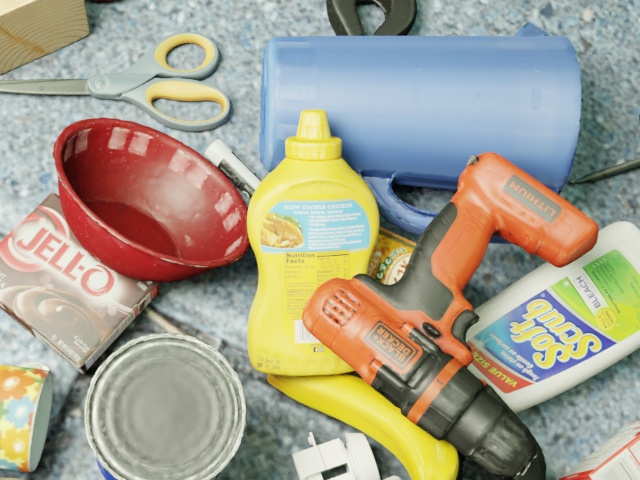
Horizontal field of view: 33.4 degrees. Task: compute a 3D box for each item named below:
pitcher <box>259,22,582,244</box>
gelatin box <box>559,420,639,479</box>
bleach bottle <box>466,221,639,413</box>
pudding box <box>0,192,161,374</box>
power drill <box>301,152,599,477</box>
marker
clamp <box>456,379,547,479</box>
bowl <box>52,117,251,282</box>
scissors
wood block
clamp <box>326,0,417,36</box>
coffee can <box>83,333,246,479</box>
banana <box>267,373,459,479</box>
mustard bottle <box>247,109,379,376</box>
[{"bbox_3d":[0.075,-0.092,0.844,0.242,0.145,0.149,2,28,-5],"label":"pitcher"},{"bbox_3d":[0.230,0.169,0.811,0.089,0.073,0.030,-32,80,-18],"label":"gelatin box"},{"bbox_3d":[0.162,0.088,0.833,0.250,0.068,0.102,-32,86,-13],"label":"bleach bottle"},{"bbox_3d":[-0.191,0.033,0.806,0.113,0.039,0.090,39,70,4],"label":"pudding box"},{"bbox_3d":[0.109,0.045,0.735,0.184,0.057,0.187,38,71,12],"label":"power drill"},{"bbox_3d":[-0.045,-0.034,0.861,0.121,0.020,0.020,45,71,7],"label":"marker"},{"bbox_3d":[0.133,0.204,0.781,0.164,0.036,0.210,0,91,-12],"label":"clamp"},{"bbox_3d":[-0.133,-0.020,0.800,0.162,0.055,0.162,26,30,-17],"label":"bowl"},{"bbox_3d":[-0.169,-0.142,0.878,0.201,0.016,0.096,14,70,-5],"label":"scissors"},{"bbox_3d":[-0.276,-0.249,0.856,0.090,0.091,0.206,-29,79,-16],"label":"wood block"},{"bbox_3d":[0.059,-0.226,0.930,0.120,0.039,0.171,3,72,-3],"label":"clamp"},{"bbox_3d":[-0.107,0.129,0.735,0.102,0.140,0.103,3,72,-8],"label":"coffee can"},{"bbox_3d":[0.039,0.130,0.764,0.069,0.198,0.037,5,105,-37],"label":"banana"},{"bbox_3d":[-0.005,0.001,0.780,0.096,0.058,0.192,-1,104,-8],"label":"mustard bottle"}]
